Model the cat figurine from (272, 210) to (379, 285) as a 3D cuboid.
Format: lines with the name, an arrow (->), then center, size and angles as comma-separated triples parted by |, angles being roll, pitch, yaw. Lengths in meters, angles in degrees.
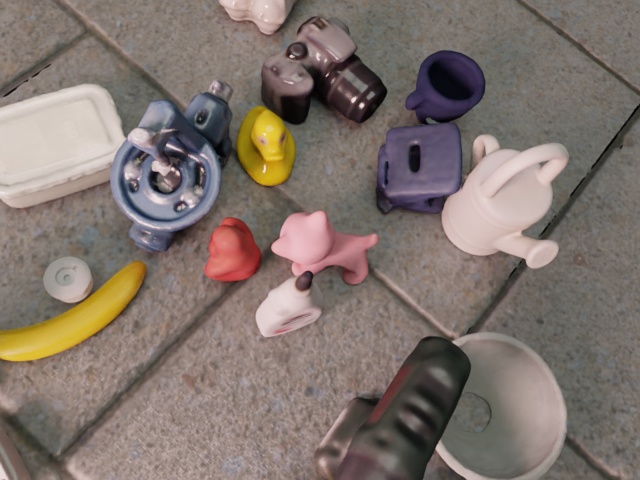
cat figurine -> 0.006, 0.002, 0.672 | 0.128, 0.117, 0.067 | 4, 69, -8

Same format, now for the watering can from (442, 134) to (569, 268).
watering can -> 0.231, -0.052, 0.689 | 0.101, 0.194, 0.173 | -34, 78, -19

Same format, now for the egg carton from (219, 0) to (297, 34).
egg carton -> -0.075, -0.374, 0.826 | 0.107, 0.069, 0.150 | 24, 68, 0

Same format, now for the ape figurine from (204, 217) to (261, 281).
ape figurine -> -0.104, 0.008, 0.664 | 0.076, 0.092, 0.078 | 37, 68, 5

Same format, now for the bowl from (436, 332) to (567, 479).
bowl -> 0.186, 0.193, 0.654 | 0.167, 0.074, 0.167 | 3, 69, -8

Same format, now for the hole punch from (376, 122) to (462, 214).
hole punch -> 0.126, -0.095, 0.743 | 0.101, 0.091, 0.108 | 6, 69, -7

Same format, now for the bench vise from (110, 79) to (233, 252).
bench vise -> -0.164, -0.110, 0.630 | 0.121, 0.219, 0.207 | 8, 68, -6

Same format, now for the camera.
camera -> 0.014, -0.217, 0.765 | 0.136, 0.100, 0.143 | 43, 69, 8

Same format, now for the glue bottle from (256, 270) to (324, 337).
glue bottle -> -0.026, 0.064, 0.613 | 0.078, 0.173, 0.037 | -21, 74, -16

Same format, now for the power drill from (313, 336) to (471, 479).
power drill -> 0.056, 0.203, 0.556 | 0.075, 0.208, 0.230 | 36, 68, 5

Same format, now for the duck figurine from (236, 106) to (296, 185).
duck figurine -> -0.067, -0.132, 0.727 | 0.077, 0.086, 0.104 | -11, 72, -13

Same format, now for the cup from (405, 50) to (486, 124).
cup -> 0.157, -0.190, 0.782 | 0.118, 0.095, 0.091 | -30, 77, -18
